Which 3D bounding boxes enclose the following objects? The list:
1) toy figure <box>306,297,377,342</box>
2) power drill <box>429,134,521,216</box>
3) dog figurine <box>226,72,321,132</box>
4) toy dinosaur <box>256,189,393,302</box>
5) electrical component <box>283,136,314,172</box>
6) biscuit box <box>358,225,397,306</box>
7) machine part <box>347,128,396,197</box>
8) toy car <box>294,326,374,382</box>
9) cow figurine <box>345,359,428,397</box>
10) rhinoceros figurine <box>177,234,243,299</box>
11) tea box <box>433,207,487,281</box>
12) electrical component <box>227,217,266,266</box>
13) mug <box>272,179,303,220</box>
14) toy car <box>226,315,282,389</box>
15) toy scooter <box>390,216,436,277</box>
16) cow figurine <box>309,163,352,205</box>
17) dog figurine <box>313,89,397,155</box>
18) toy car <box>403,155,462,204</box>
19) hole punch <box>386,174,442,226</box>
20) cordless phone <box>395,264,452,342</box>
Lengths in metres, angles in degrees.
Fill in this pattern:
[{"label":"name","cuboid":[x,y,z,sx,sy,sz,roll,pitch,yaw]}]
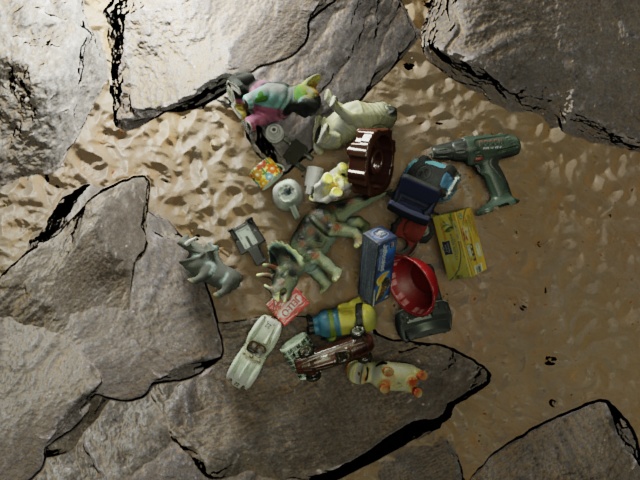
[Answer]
[{"label":"toy figure","cuboid":[0.056,0.209,1.366,0.180,0.089,0.082,-9,124,-6]},{"label":"power drill","cuboid":[0.414,-0.169,1.385,0.232,0.086,0.207,-16,84,-4]},{"label":"dog figurine","cuboid":[-0.103,-0.362,1.344,0.219,0.108,0.192,-22,53,-21]},{"label":"toy dinosaur","cuboid":[0.001,-0.009,1.344,0.192,0.131,0.405,35,76,-5]},{"label":"electrical component","cuboid":[-0.065,-0.224,1.389,0.094,0.021,0.063,38,90,-3]},{"label":"biscuit box","cuboid":[0.140,0.065,1.323,0.059,0.063,0.202,-23,133,-29]},{"label":"machine part","cuboid":[0.126,-0.191,1.312,0.056,0.179,0.179,13,91,31]},{"label":"toy car","cuboid":[0.038,0.280,1.305,0.202,0.053,0.089,-18,114,-11]},{"label":"cow figurine","cuboid":[0.158,0.338,1.369,0.195,0.127,0.085,9,91,-16]},{"label":"rhinoceros figurine","cuboid":[-0.285,0.065,1.360,0.190,0.073,0.112,39,91,-2]},{"label":"tea box","cuboid":[0.355,0.009,1.363,0.068,0.098,0.169,-15,90,42]},{"label":"electrical component","cuboid":[-0.176,0.006,1.376,0.075,0.048,0.119,-34,92,-1]},{"label":"mug","cuboid":[-0.080,-0.103,1.348,0.081,0.107,0.109,-17,90,0]},{"label":"toy car","cuboid":[-0.168,0.287,1.376,0.073,0.056,0.201,30,89,-2]},{"label":"toy scooter","cuboid":[0.204,-0.004,1.377,0.135,0.075,0.183,30,94,-4]},{"label":"cow figurine","cuboid":[0.045,-0.146,1.356,0.068,0.098,0.167,52,48,-2]},{"label":"dog figurine","cuboid":[0.090,-0.280,1.365,0.190,0.121,0.172,14,125,-19]},{"label":"toy car","cuboid":[0.290,-0.141,1.359,0.102,0.162,0.109,37,78,-46]},{"label":"hole punch","cuboid":[0.220,-0.080,1.293,0.142,0.115,0.092,22,66,7]},{"label":"cordless phone","cuboid":[0.256,0.161,1.389,0.147,0.088,0.184,-13,80,-1]}]
